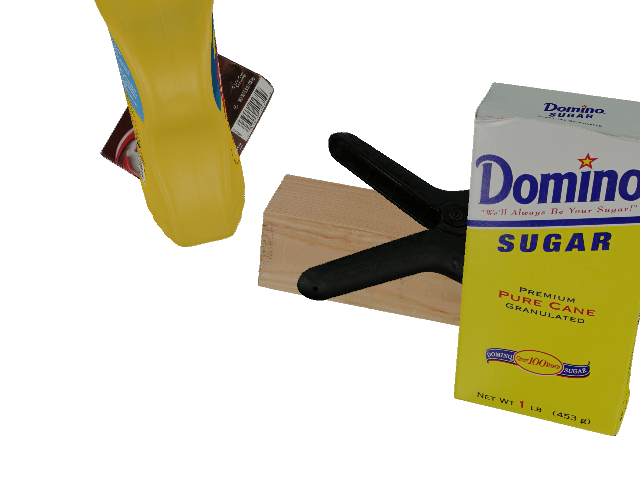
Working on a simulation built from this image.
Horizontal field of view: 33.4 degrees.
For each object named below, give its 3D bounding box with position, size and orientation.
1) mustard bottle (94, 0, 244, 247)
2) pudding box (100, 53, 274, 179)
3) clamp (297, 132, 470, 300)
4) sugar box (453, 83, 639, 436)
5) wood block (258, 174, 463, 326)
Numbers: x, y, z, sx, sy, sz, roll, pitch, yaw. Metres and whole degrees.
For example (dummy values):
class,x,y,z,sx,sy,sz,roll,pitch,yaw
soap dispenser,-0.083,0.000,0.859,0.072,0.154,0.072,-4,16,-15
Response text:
class,x,y,z,sx,sy,sz,roll,pitch,yaw
mustard bottle,-0.077,-0.091,0.543,0.058,0.096,0.191,-11,-39,-6
pudding box,-0.100,-0.090,0.808,0.090,0.113,0.039,30,-2,22
clamp,0.087,0.000,0.764,0.210,0.164,0.036,15,-43,6
sugar box,0.122,0.012,0.550,0.093,0.176,0.048,10,35,19
wood block,0.051,0.008,1.064,0.206,0.090,0.090,11,30,8
